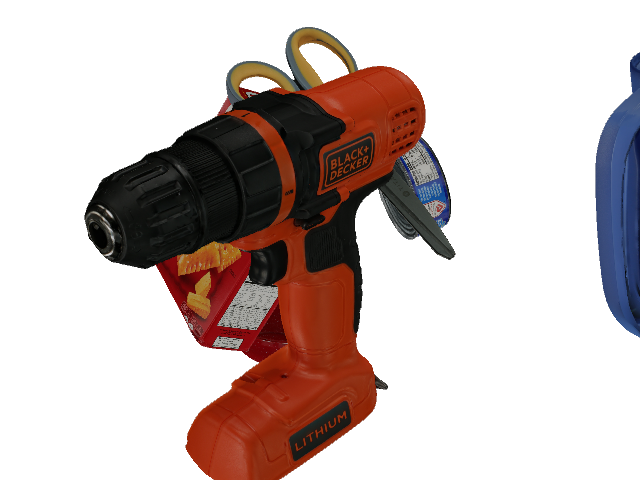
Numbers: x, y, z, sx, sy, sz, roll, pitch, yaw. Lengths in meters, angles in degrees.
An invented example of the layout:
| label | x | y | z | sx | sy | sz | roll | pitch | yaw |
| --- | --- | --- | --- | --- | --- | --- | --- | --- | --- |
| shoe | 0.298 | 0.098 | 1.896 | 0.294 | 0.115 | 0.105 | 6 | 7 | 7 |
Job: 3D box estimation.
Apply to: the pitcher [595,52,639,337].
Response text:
| label | x | y | z | sx | sy | sz | roll | pitch | yaw |
| --- | --- | --- | --- | --- | --- | --- | --- | --- | --- |
| pitcher | 0.238 | 0.008 | 0.618 | 0.149 | 0.243 | 0.144 | 1 | 22 | 17 |

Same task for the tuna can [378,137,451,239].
| label | x | y | z | sx | sy | sz | roll | pitch | yaw |
| --- | --- | --- | --- | --- | --- | --- | --- | --- | --- |
| tuna can | 0.078 | -0.046 | 0.910 | 0.033 | 0.086 | 0.086 | -20 | 5 | -13 |

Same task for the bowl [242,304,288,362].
| label | x | y | z | sx | sy | sz | roll | pitch | yaw |
| --- | --- | --- | --- | --- | --- | --- | --- | --- | --- |
| bowl | -0.053 | 0.114 | 1.354 | 0.162 | 0.055 | 0.162 | 5 | 23 | -3 |

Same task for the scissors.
| label | x | y | z | sx | sy | sz | roll | pitch | yaw |
| --- | --- | --- | --- | --- | --- | --- | --- | --- | --- |
| scissors | 0.003 | -0.058 | 0.654 | 0.096 | 0.202 | 0.016 | -12 | -36 | -11 |

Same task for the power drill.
| label | x | y | z | sx | sy | sz | roll | pitch | yaw |
| --- | --- | --- | --- | --- | --- | --- | --- | --- | --- |
| power drill | -0.025 | 0.024 | 0.493 | 0.057 | 0.188 | 0.184 | 29 | 40 | 35 |

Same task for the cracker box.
| label | x | y | z | sx | sy | sz | roll | pitch | yaw |
| --- | --- | --- | --- | --- | --- | --- | --- | --- | --- |
| cracker box | -0.083 | -0.021 | 1.078 | 0.071 | 0.214 | 0.164 | 9 | 34 | -39 |
